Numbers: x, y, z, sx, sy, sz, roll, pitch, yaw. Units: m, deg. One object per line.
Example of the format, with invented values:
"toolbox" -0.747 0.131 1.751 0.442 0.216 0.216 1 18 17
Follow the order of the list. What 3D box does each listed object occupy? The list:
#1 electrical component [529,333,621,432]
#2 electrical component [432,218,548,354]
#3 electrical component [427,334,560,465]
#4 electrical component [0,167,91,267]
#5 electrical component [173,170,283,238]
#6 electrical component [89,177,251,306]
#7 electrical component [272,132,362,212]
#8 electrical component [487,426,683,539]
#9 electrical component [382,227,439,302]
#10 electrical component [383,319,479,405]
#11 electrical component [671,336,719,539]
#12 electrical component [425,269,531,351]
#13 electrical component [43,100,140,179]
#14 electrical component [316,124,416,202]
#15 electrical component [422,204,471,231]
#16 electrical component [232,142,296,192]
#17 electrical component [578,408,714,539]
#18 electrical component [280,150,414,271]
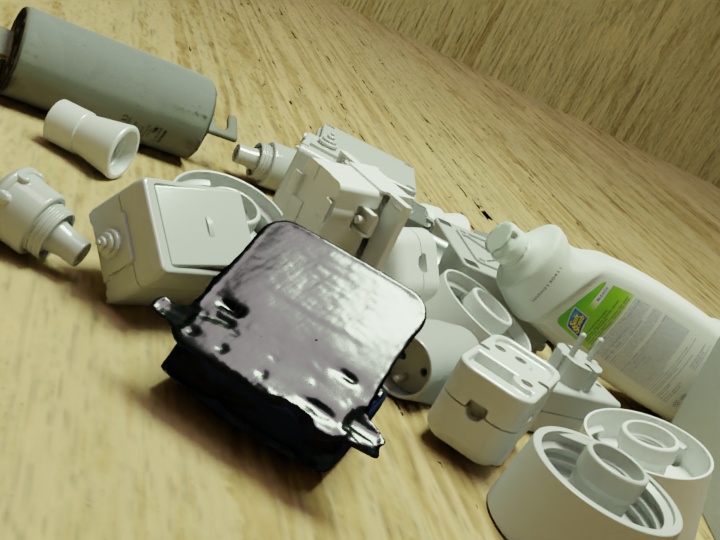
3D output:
"electrical component" 0.152 0.079 0.789 0.083 0.075 0.047 16 21 -34
"electrical component" 0.111 0.013 0.945 0.109 0.056 0.108 22 19 -20
"electrical component" 0.085 0.086 0.697 0.054 0.059 0.095 33 18 16
"electrical component" -0.188 -0.027 0.633 0.062 0.048 0.048 36 18 3
"electrical component" -0.101 -0.023 0.758 0.099 0.064 0.099 23 32 -15
"electrical component" -0.113 -0.017 0.646 0.096 0.061 0.061 5 65 -51
"electrical component" -0.035 -0.066 0.881 0.061 0.096 0.061 27 18 -4
"electrical component" 0.137 0.136 0.631 0.108 0.060 0.108 25 18 -9
"electrical component" 0.000 0.000 0.761 0.095 0.053 0.059 -7 -3 32
"electrical component" 0.034 0.052 0.740 0.079 0.044 0.077 37 19 25
"electrical component" 0.299 0.133 0.800 0.060 0.105 0.186 22 18 -5
"electrical component" 0.080 0.048 0.830 0.099 0.064 0.099 37 19 -15
"electrical component" -0.208 -0.103 0.821 0.065 0.044 0.044 26 17 10
"electrical component" -0.004 -0.087 1.056 0.109 0.056 0.108 26 18 -7
"electrical component" 0.074 -0.039 1.055 0.055 0.045 0.045 13 23 -38
"electrical component" -0.086 -0.097 0.982 0.062 0.043 0.043 19 20 -26
"electrical component" 0.191 0.140 0.738 0.099 0.064 0.099 12 20 -5
"electrical component" -0.025 -0.008 0.694 0.063 0.121 0.079 8 26 -41
